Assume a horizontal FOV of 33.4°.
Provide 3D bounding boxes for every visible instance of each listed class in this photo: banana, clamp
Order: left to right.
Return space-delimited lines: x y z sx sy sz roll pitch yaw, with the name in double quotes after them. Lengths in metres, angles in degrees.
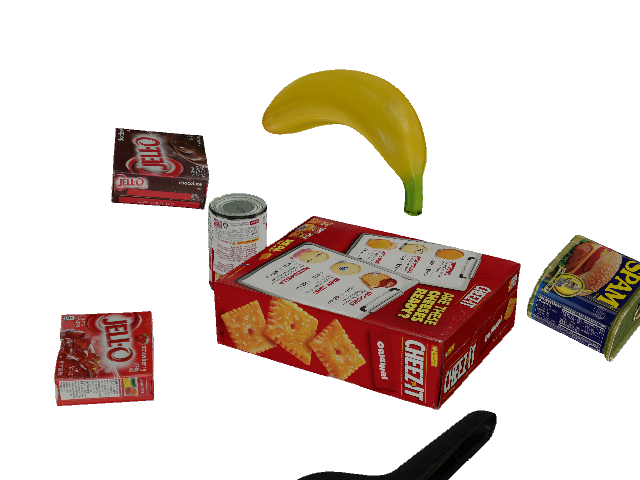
0.016 -0.081 0.715 0.037 0.070 0.198 21 9 -35 "banana"
0.042 0.169 0.665 0.210 0.036 0.164 -5 28 -3 "clamp"

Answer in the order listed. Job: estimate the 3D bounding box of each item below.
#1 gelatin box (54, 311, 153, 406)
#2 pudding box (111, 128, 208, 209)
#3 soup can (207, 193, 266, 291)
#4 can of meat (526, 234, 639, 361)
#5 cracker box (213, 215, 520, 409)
-0.167 0.090 0.833 0.073 0.030 0.089 -2 30 -8 "gelatin box"
-0.159 -0.071 1.046 0.090 0.039 0.113 5 24 -12 "pudding box"
-0.095 0.005 1.229 0.068 0.102 0.068 1 26 -1 "soup can"
0.246 0.048 0.958 0.084 0.057 0.101 27 46 27 "can of meat"
0.041 0.056 0.919 0.214 0.072 0.163 14 28 28 "cracker box"
